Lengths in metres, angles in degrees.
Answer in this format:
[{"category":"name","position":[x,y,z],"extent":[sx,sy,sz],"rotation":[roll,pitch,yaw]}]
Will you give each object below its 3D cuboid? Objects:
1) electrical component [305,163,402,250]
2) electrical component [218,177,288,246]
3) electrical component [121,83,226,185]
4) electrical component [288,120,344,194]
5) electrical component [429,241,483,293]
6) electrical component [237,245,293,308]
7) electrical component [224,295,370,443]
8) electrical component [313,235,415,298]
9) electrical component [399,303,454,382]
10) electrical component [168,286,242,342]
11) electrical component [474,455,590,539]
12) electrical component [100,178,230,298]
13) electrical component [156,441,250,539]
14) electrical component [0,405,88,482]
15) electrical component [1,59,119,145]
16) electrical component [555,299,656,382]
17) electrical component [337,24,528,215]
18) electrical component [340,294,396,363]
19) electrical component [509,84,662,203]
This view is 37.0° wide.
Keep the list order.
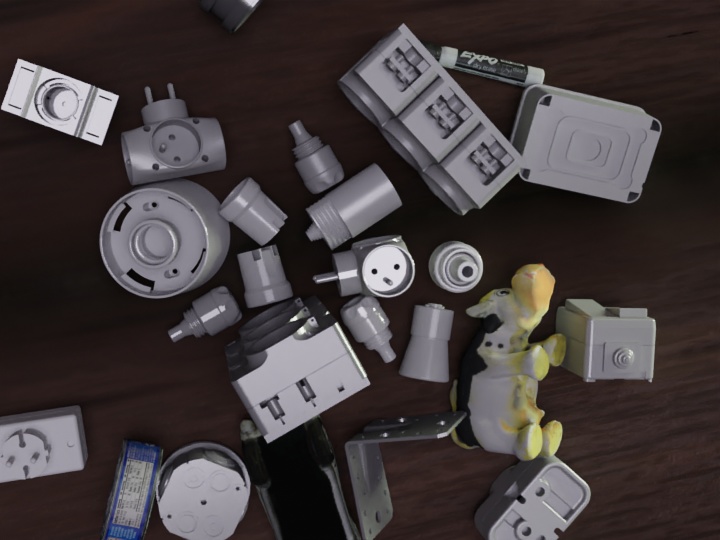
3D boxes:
[{"category":"electrical component","position":[-0.010,-0.050,0.908],"extent":[0.081,0.043,0.043],"rotation":[-34,100,-4]},{"category":"electrical component","position":[-0.089,-0.048,0.899],"extent":[0.046,0.040,0.040],"rotation":[42,88,-16]},{"category":"electrical component","position":[-0.156,-0.114,0.877],"extent":[0.077,0.044,0.079],"rotation":[-12,82,-17]},{"category":"electrical component","position":[-0.041,-0.096,0.903],"extent":[0.035,0.035,0.061],"rotation":[-30,97,-5]},{"category":"electrical component","position":[0.084,-0.002,0.918],"extent":[0.043,0.062,0.043],"rotation":[-1,96,-9]},{"category":"electrical component","position":[-0.081,0.005,0.905],"extent":[0.040,0.040,0.046],"rotation":[-15,92,-7]},{"category":"electrical component","position":[-0.056,0.070,0.859],"extent":[0.089,0.150,0.061],"rotation":[-30,100,-5]},{"category":"electrical component","position":[0.000,0.000,0.898],"extent":[0.079,0.077,0.044],"rotation":[-12,97,-7]},{"category":"electrical component","position":[0.060,0.061,0.932],"extent":[0.044,0.044,0.065],"rotation":[9,90,-10]},{"category":"electrical component","position":[-0.132,0.041,0.903],"extent":[0.061,0.035,0.035],"rotation":[-30,99,-3]},{"category":"electrical component","position":[0.150,0.208,0.951],"extent":[0.054,0.059,0.095],"rotation":[42,88,-11]},{"category":"electrical component","position":[-0.162,-0.025,0.889],"extent":[0.099,0.064,0.099],"rotation":[1,99,5]},{"category":"electrical component","position":[-0.132,0.189,0.909],"extent":[0.080,0.051,0.080],"rotation":[-1,96,-9]},{"category":"electrical component","position":[-0.269,0.146,0.871],"extent":[0.083,0.076,0.047],"rotation":[-8,97,-8]},{"category":"electrical component","position":[-0.237,-0.132,0.855],"extent":[0.081,0.064,0.042],"rotation":[20,92,-11]},{"category":"electrical component","position":[0.212,0.060,0.926],"extent":[0.062,0.096,0.061],"rotation":[1,95,-9]},{"category":"electrical component","position":[0.055,-0.121,0.887],"extent":[0.062,0.089,0.150],"rotation":[-44,100,-2]},{"category":"electrical component","position":[0.011,0.052,0.926],"extent":[0.035,0.035,0.061],"rotation":[-33,103,-4]},{"category":"electrical component","position":[0.188,-0.109,0.918],"extent":[0.113,0.057,0.078],"rotation":[11,107,-10]}]
